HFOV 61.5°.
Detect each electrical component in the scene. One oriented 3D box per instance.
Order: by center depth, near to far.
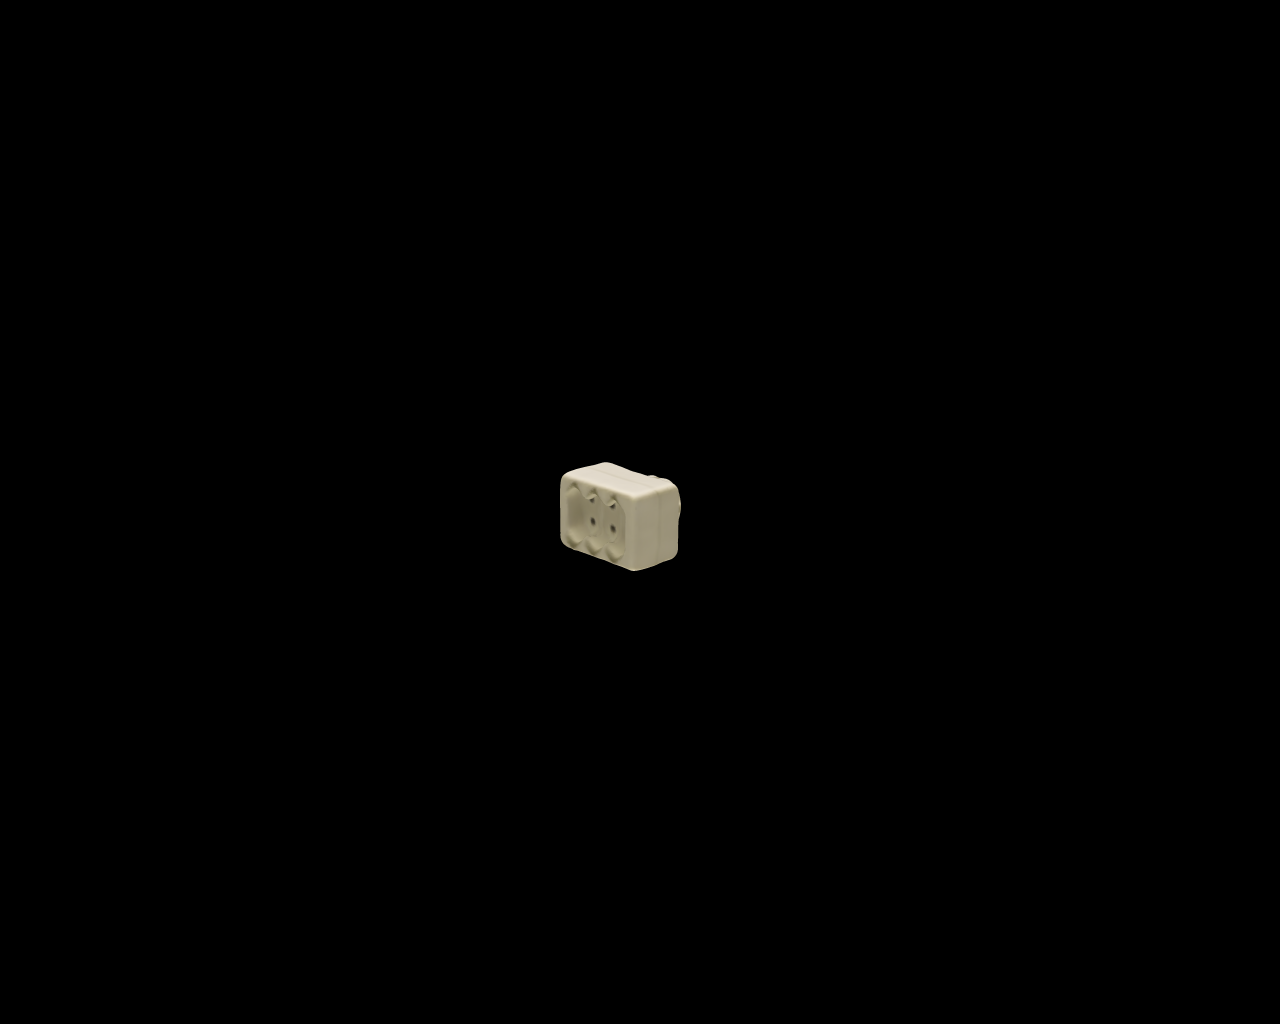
[{"bbox_3d":[0.001,-0.003,0.650,0.077,0.047,0.066,-18,26,-41],"label":"electrical component"}]
